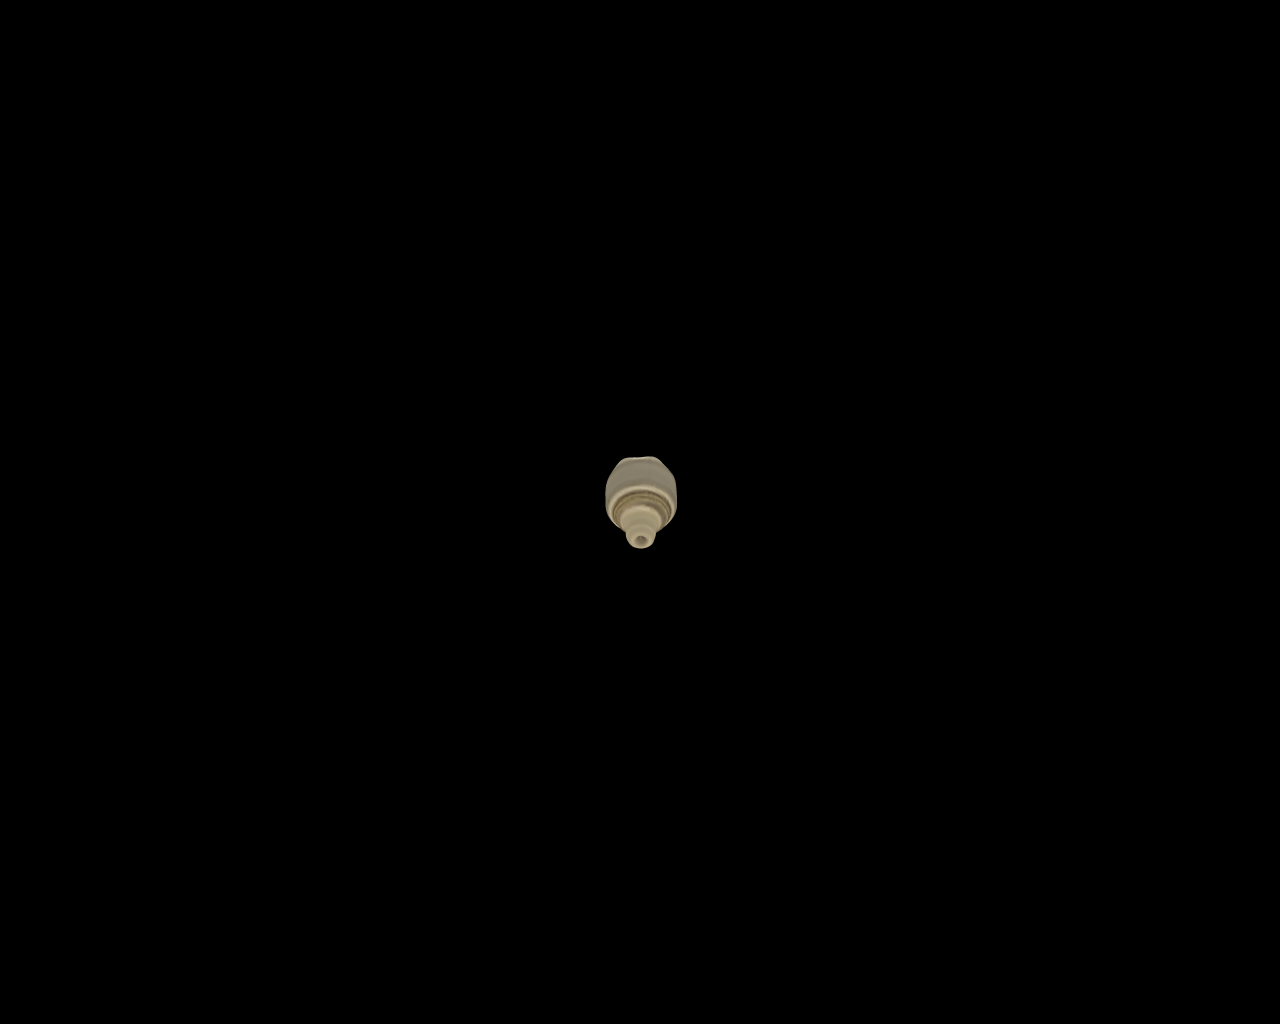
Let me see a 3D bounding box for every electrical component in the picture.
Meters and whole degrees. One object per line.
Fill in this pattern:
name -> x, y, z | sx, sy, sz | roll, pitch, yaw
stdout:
electrical component -> 0.001, -0.003, 0.650 | 0.043, 0.043, 0.062 | 0, 41, 0
